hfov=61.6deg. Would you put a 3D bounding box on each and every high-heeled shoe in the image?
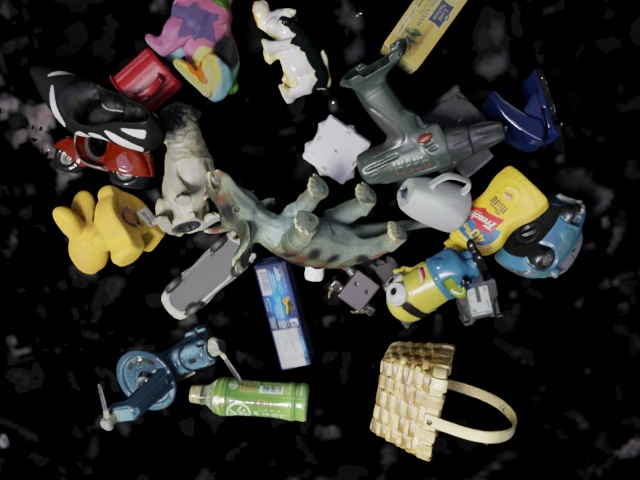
[{"bbox_3d":[-0.348,-0.211,0.821,0.249,0.145,0.086,32,72,-7],"label":"high-heeled shoe"}]

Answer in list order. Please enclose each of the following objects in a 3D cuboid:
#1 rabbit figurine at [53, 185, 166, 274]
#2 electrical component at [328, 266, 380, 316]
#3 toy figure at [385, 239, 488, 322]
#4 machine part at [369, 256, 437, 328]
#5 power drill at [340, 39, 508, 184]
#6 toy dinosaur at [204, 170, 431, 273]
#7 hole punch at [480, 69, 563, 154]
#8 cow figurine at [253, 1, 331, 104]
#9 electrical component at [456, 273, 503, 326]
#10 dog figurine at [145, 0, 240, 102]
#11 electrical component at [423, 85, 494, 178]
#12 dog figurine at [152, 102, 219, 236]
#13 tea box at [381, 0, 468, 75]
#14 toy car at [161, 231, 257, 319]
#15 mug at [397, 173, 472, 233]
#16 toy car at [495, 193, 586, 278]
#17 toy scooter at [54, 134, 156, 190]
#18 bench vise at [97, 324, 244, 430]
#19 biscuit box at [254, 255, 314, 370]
[{"bbox_3d":[-0.387,-0.007,0.940,0.173,0.122,0.162,-36,107,29],"label":"rabbit figurine"},{"bbox_3d":[0.062,0.092,0.969,0.102,0.045,0.078,31,92,-4],"label":"electrical component"},{"bbox_3d":[0.191,0.073,0.892,0.180,0.082,0.089,-29,100,17],"label":"toy figure"},{"bbox_3d":[0.146,0.088,0.968,0.084,0.039,0.138,-34,100,18],"label":"machine part"},{"bbox_3d":[0.142,-0.194,0.819,0.232,0.086,0.207,-23,121,21],"label":"power drill"},{"bbox_3d":[0.002,-0.006,0.890,0.404,0.131,0.192,14,148,-33],"label":"toy dinosaur"},{"bbox_3d":[0.318,-0.193,0.855,0.092,0.142,0.115,-20,86,5],"label":"hole punch"},{"bbox_3d":[-0.046,-0.316,0.878,0.098,0.068,0.167,-21,103,2],"label":"cow figurine"},{"bbox_3d":[0.273,0.086,0.954,0.075,0.048,0.119,-18,100,6],"label":"electrical component"},{"bbox_3d":[-0.164,-0.356,0.859,0.191,0.108,0.219,42,98,-5],"label":"dog figurine"},{"bbox_3d":[0.224,-0.172,0.899,0.115,0.058,0.134,-42,96,12],"label":"electrical component"},{"bbox_3d":[-0.243,-0.120,0.932,0.172,0.121,0.190,-36,65,36],"label":"dog figurine"},{"bbox_3d":[0.173,-0.352,0.843,0.068,0.098,0.169,35,103,-4],"label":"tea box"},{"bbox_3d":[-0.202,0.064,0.973,0.202,0.056,0.073,-41,91,9],"label":"toy car"},{"bbox_3d":[0.190,-0.069,0.884,0.107,0.081,0.109,13,145,-21],"label":"mug"},{"bbox_3d":[0.386,0.005,0.912,0.102,0.109,0.161,40,89,-28],"label":"toy car"},{"bbox_3d":[-0.365,-0.168,0.925,0.184,0.075,0.135,15,99,4],"label":"toy scooter"},{"bbox_3d":[-0.277,0.242,0.931,0.224,0.240,0.128,-9,105,21],"label":"bench vise"},{"bbox_3d":[-0.064,0.128,0.974,0.059,0.063,0.202,-12,100,6],"label":"biscuit box"}]
